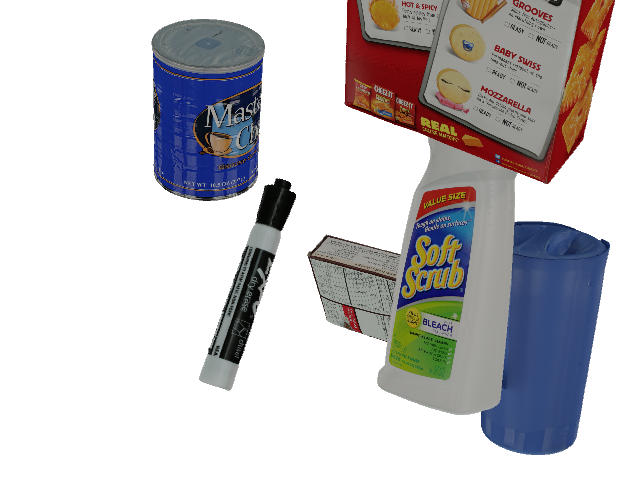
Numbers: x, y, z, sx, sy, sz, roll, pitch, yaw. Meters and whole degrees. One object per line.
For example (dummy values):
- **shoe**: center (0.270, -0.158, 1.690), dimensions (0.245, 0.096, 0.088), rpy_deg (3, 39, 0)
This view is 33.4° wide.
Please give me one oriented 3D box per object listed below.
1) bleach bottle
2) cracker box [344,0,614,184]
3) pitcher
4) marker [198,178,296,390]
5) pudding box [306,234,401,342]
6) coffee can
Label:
- **bleach bottle**: center (0.104, 0.003, 0.841), dimensions (0.067, 0.251, 0.103), rpy_deg (-6, 14, -43)
- **cracker box**: center (0.103, -0.161, 0.690), dimensions (0.164, 0.214, 0.072), rpy_deg (25, 48, 24)
- **pitcher**: center (0.229, 0.108, 1.169), dimensions (0.149, 0.243, 0.145), rpy_deg (5, 18, 12)
- **marker**: center (-0.039, 0.023, 0.594), dimensions (0.020, 0.121, 0.020), rpy_deg (18, -8, 3)
- **pudding box**: center (0.048, 0.049, 1.027), dimensions (0.114, 0.090, 0.039), rpy_deg (14, 43, 36)
- **coffee can**: center (-0.107, -0.124, 1.008), dimensions (0.103, 0.140, 0.103), rpy_deg (4, 35, -3)
